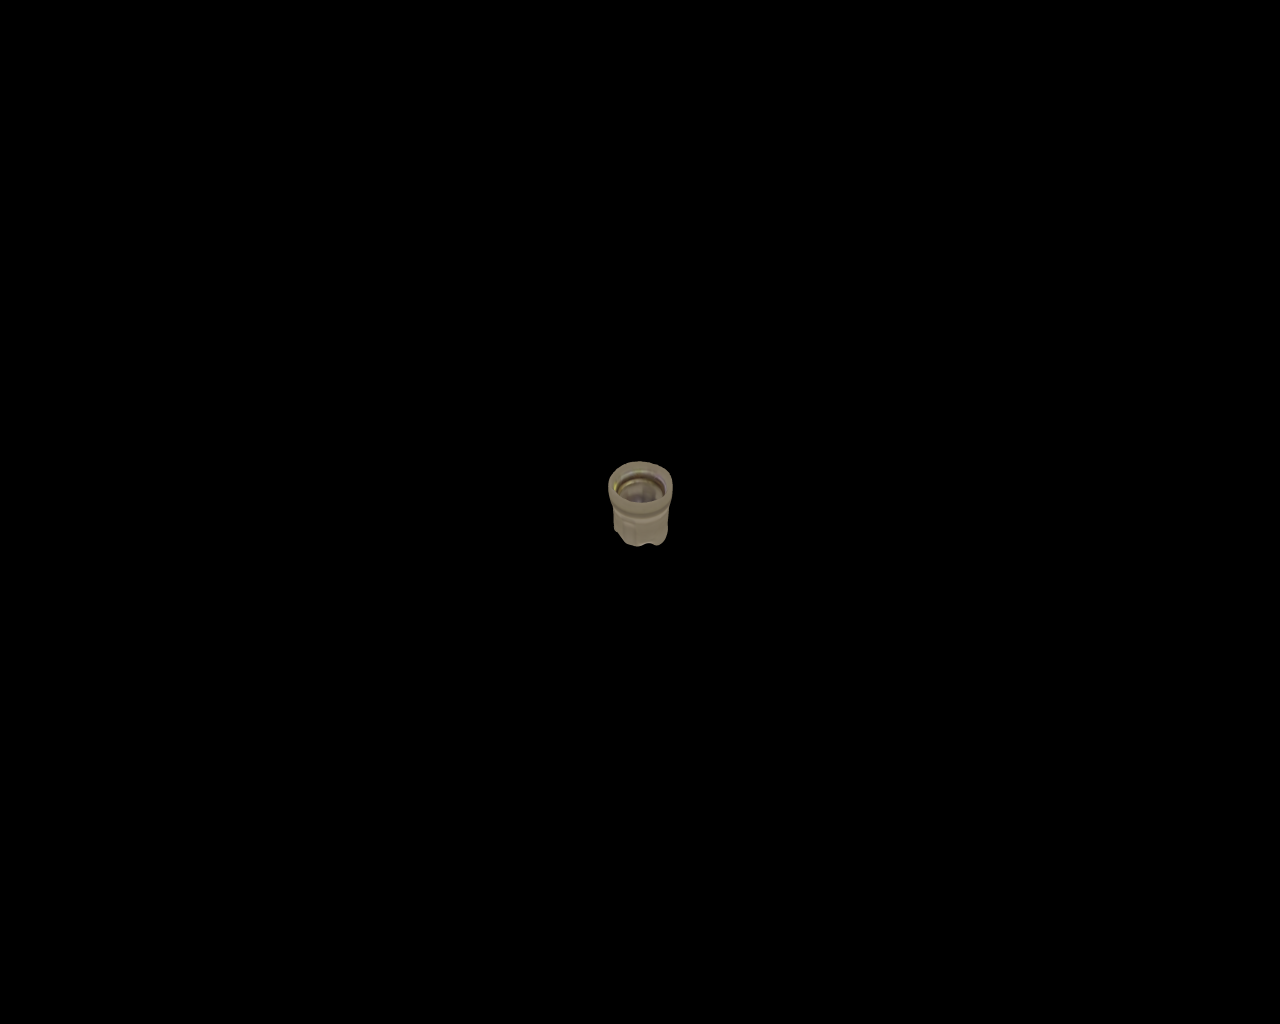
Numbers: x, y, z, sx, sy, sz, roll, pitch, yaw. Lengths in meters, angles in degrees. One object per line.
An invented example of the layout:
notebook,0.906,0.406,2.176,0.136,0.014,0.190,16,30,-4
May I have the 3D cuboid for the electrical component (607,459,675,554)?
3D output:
electrical component,0.001,-0.003,0.650,0.040,0.040,0.046,0,-45,0
